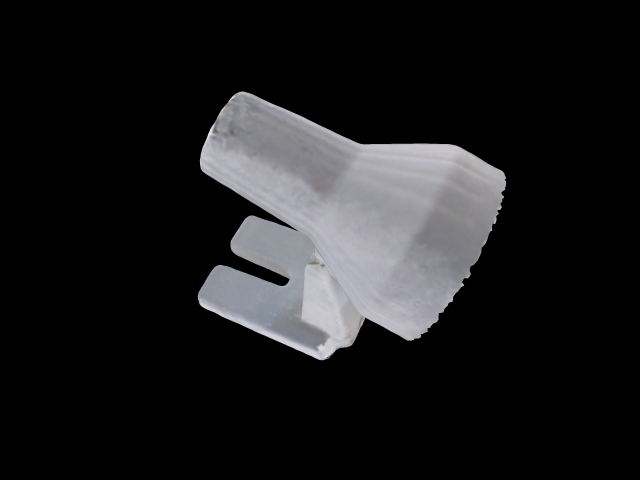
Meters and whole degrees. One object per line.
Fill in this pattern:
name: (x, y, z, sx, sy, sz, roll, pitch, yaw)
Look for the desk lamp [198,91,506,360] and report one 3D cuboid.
desk lamp: (0.004, 0.001, 0.400, 0.203, 0.214, 0.118, 20, 59, 13)
